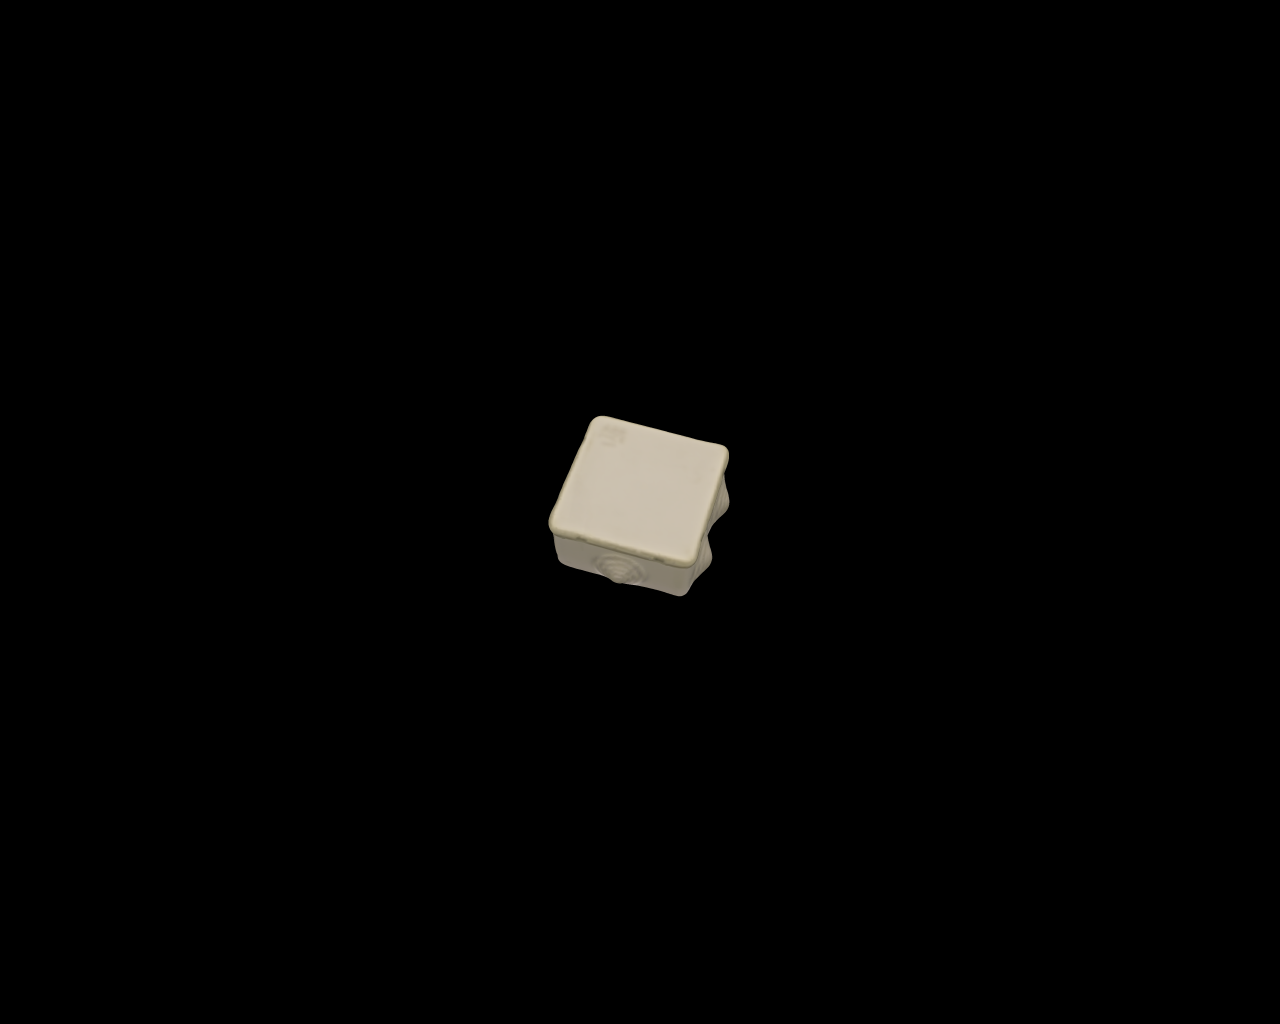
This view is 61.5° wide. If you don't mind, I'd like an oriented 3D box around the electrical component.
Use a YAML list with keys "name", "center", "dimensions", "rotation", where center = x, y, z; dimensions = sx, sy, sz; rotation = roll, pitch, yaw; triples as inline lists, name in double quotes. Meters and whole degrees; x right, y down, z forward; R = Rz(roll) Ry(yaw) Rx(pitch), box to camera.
- name: "electrical component"
  center: [0.001, -0.003, 0.650]
  dimensions: [0.100, 0.100, 0.048]
  rotation: [15, -32, 9]
